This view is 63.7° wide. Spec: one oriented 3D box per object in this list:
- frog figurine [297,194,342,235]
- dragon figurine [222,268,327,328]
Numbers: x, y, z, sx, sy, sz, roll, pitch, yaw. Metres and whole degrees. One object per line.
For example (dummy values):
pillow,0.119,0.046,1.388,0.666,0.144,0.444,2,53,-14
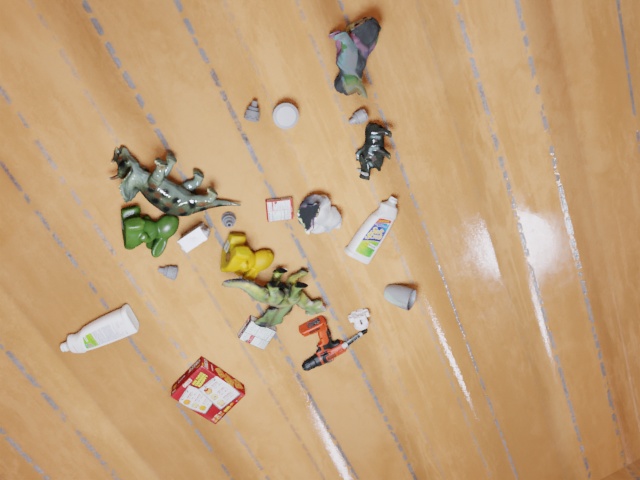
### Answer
frog figurine,0.005,-0.087,1.738,0.123,0.136,0.160,17,15,37
dragon figurine,-0.157,0.218,1.768,0.410,0.238,0.124,2,33,-26
